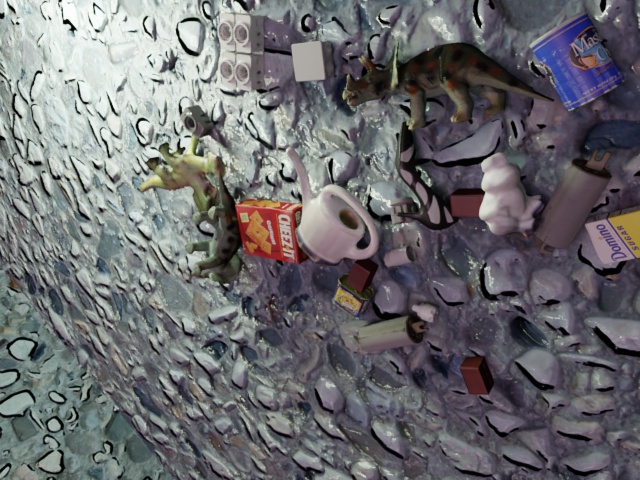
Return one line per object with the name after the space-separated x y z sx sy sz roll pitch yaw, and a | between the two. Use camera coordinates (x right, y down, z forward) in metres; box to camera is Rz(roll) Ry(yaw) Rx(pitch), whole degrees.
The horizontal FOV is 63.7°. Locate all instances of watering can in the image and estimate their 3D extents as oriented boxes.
0.004 -0.068 1.357 0.105 0.350 0.220 -33 -16 -48 | watering can

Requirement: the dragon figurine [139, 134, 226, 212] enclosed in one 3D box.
-0.421 -0.174 1.610 0.404 0.244 0.123 -37 -8 41 | dragon figurine

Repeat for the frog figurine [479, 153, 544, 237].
0.368 -0.091 1.048 0.158 0.139 0.122 43 -18 -11 | frog figurine
